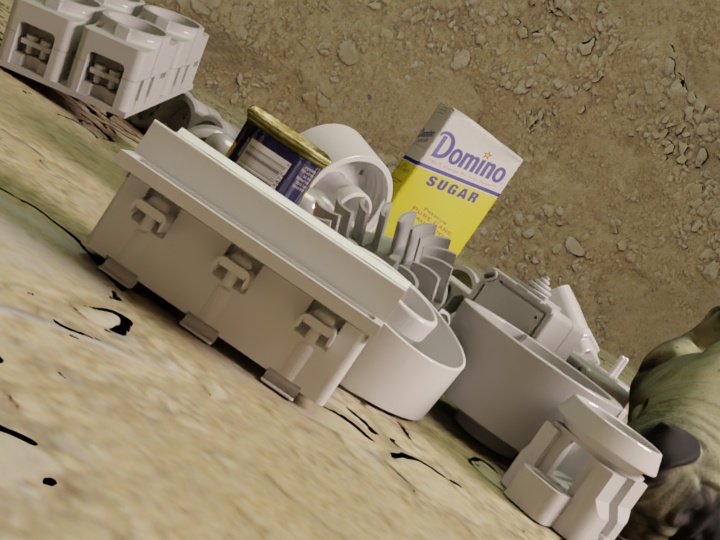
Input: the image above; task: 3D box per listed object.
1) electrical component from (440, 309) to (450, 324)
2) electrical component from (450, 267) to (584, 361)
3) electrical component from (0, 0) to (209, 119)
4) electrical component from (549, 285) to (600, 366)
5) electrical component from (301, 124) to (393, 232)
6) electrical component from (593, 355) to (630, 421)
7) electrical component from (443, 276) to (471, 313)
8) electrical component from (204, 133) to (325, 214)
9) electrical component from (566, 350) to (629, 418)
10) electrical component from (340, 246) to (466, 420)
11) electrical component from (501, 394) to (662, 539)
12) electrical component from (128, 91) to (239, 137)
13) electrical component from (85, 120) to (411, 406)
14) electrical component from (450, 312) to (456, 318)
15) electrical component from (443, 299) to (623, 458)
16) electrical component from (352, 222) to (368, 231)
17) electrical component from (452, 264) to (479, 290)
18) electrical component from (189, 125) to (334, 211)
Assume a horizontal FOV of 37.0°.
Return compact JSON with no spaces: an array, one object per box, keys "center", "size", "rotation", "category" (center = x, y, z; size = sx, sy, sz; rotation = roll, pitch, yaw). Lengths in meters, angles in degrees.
[{"center":[0.014,0.023,0.699],"size":[0.081,0.043,0.043],"rotation":[37,6,29],"category":"electrical component"},{"center":[0.101,0.047,0.714],"size":[0.062,0.096,0.061],"rotation":[38,6,39],"category":"electrical component"},{"center":[-0.198,-0.183,0.866],"size":[0.105,0.060,0.186],"rotation":[23,18,0],"category":"electrical component"},{"center":[0.158,0.061,0.917],"size":[0.113,0.078,0.057],"rotation":[36,33,-70],"category":"electrical component"},{"center":[-0.022,-0.063,0.920],"size":[0.108,0.108,0.060],"rotation":[28,15,-48],"category":"electrical component"},{"center":[0.201,0.104,0.904],"size":[0.047,0.076,0.066],"rotation":[36,6,24],"category":"electrical component"},{"center":[0.092,0.040,0.980],"size":[0.077,0.047,0.066],"rotation":[28,9,-49],"category":"electrical component"},{"center":[-0.074,-0.052,0.751],"size":[0.095,0.059,0.053],"rotation":[34,6,-4],"category":"electrical component"},{"center":[0.139,0.086,0.779],"size":[0.061,0.061,0.096],"rotation":[30,7,-33],"category":"electrical component"},{"center":[0.004,0.035,0.554],"size":[0.099,0.064,0.099],"rotation":[40,16,-14],"category":"electrical component"},{"center":[0.113,0.100,0.537],"size":[0.058,0.057,0.078],"rotation":[38,7,38],"category":"electrical component"},{"center":[-0.146,-0.123,0.979],"size":[0.138,0.052,0.074],"rotation":[38,7,33],"category":"electrical component"},{"center":[-0.047,-0.001,0.451],"size":[0.121,0.063,0.079],"rotation":[34,6,3],"category":"electrical component"},{"center":[0.086,0.053,0.872],"size":[0.044,0.044,0.065],"rotation":[33,1,-5],"category":"electrical component"},{"center":[0.087,0.071,0.614],"size":[0.108,0.060,0.108],"rotation":[34,5,-4],"category":"electrical component"},{"center":[0.000,0.000,0.772],"size":[0.080,0.051,0.080],"rotation":[34,6,-4],"category":"electrical component"},{"center":[0.131,0.055,1.048],"size":[0.138,0.052,0.073],"rotation":[39,-6,34],"category":"electrical component"},{"center":[-0.080,-0.061,0.823],"size":[0.138,0.052,0.073],"rotation":[32,6,-13],"category":"electrical component"}]
